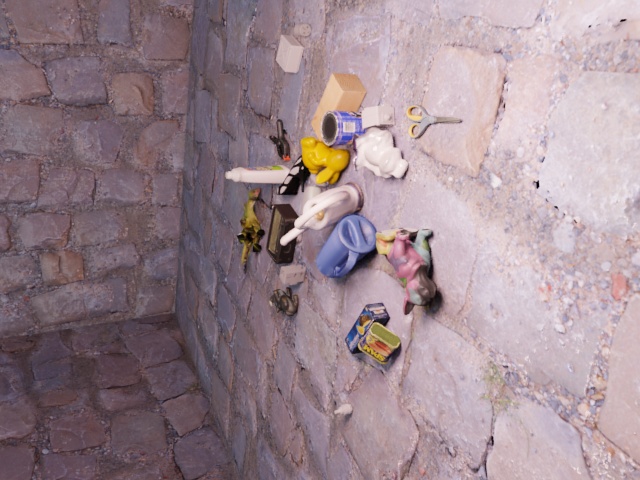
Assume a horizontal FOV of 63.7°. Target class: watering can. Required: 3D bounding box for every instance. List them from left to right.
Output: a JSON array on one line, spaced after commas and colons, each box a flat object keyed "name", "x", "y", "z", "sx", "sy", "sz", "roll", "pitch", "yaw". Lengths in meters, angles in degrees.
[{"name": "watering can", "x": 0.005, "y": -0.083, "z": 1.647, "sx": 0.104, "sy": 0.227, "sz": 0.342, "roll": 61, "pitch": 148, "yaw": 6}]

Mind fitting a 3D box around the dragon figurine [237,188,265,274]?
[{"name": "dragon figurine", "x": -0.339, "y": -0.064, "z": 2.455, "sx": 0.248, "sy": 0.122, "sz": 0.401, "roll": -103, "pitch": 26, "yaw": -53}]

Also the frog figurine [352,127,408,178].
[{"name": "frog figurine", "x": 0.179, "y": -0.242, "z": 1.449, "sx": 0.160, "sy": 0.124, "sz": 0.135, "roll": 16, "pitch": 115, "yaw": 23}]
